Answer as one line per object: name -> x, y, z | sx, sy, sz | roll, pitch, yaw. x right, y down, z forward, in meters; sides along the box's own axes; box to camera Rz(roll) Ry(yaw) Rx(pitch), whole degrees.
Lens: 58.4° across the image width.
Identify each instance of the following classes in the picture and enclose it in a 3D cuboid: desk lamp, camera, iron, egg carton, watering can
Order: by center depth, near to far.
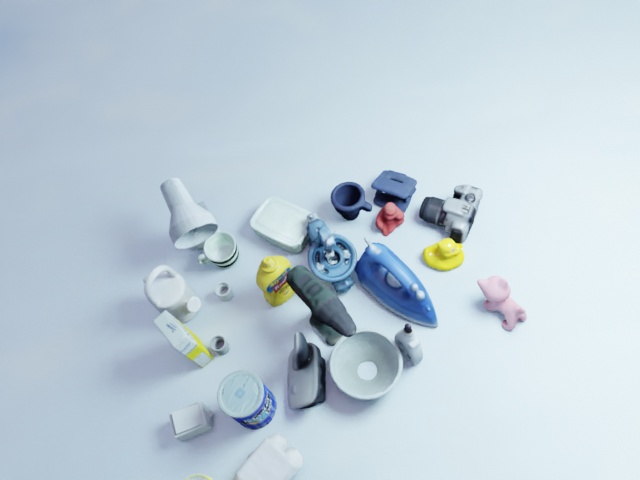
egg carton -> -0.113, 0.503, 1.244 | 0.107, 0.069, 0.150 | 34, 72, 24
iron -> 0.190, 0.097, 1.375 | 0.119, 0.142, 0.257 | -41, 63, -13
watering can -> -0.367, 0.129, 1.415 | 0.172, 0.194, 0.101 | 4, 62, 11
camera -> 0.333, -0.084, 1.474 | 0.136, 0.101, 0.143 | 19, 66, 18
desk lamp -> -0.341, -0.055, 1.499 | 0.118, 0.214, 0.203 | -29, 61, -7

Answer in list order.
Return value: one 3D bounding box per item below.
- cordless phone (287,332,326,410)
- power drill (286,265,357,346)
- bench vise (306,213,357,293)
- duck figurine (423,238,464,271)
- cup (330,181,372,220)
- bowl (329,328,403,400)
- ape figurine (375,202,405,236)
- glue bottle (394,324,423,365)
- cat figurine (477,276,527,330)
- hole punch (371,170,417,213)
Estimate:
cordless phone -> -0.042, 0.292, 1.281 | 0.094, 0.185, 0.147 | -8, 61, 5
power drill -> 0.014, 0.166, 1.327 | 0.076, 0.209, 0.229 | -39, 63, -12
bench vise -> 0.004, 0.012, 1.405 | 0.121, 0.220, 0.207 | -40, 63, -13
duck figurine -> 0.308, 0.027, 1.426 | 0.104, 0.086, 0.077 | 2, 62, 10
cup -> 0.090, -0.090, 1.519 | 0.117, 0.095, 0.092 | 25, 68, 21
bowl -> 0.108, 0.292, 1.321 | 0.167, 0.075, 0.167 | -4, 61, 7
ape figurine -> 0.181, -0.064, 1.492 | 0.077, 0.092, 0.076 | -3, 61, 7
glue bottle -> 0.199, 0.224, 1.287 | 0.037, 0.173, 0.078 | -35, 62, -10
cat figurine -> 0.425, 0.135, 1.331 | 0.067, 0.118, 0.127 | -38, 63, -12
hole punch -> 0.197, -0.143, 1.533 | 0.108, 0.091, 0.101 | 20, 67, 19
